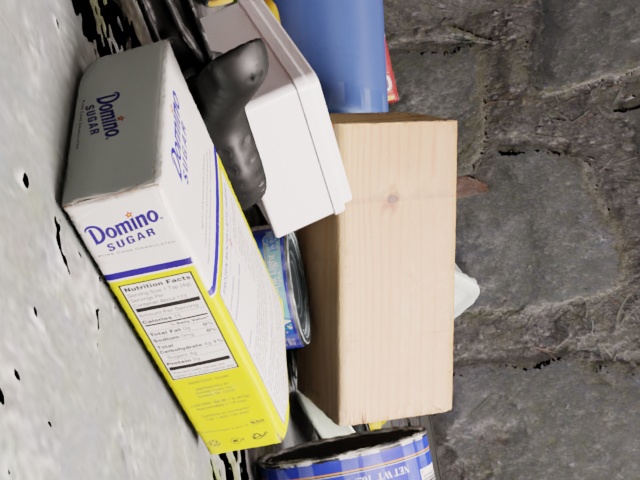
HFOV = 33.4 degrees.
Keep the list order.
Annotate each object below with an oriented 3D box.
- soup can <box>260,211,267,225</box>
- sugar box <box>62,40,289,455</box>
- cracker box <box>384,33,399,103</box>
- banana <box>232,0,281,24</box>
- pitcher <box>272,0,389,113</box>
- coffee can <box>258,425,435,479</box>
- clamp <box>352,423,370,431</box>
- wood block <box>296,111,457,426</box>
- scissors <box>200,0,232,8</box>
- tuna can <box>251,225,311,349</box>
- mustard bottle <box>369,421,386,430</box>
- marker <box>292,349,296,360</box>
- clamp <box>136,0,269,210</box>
[{"bbox_3d":[-0.005,0.001,0.829,0.068,0.068,0.102,-85,162,-66],"label":"soup can"},{"bbox_3d":[-0.058,0.010,0.477,0.093,0.048,0.176,-95,167,-45],"label":"sugar box"},{"bbox_3d":[0.007,-0.254,1.176,0.164,0.072,0.214,-145,-140,-69],"label":"cracker box"},{"bbox_3d":[-0.048,-0.143,0.782,0.198,0.037,0.070,-90,-162,-78],"label":"banana"},{"bbox_3d":[-0.005,-0.180,0.939,0.149,0.145,0.243,31,48,-51],"label":"pitcher"},{"bbox_3d":[0.026,0.188,0.625,0.102,0.103,0.140,25,54,-81],"label":"coffee can"},{"bbox_3d":[0.026,0.157,0.949,0.120,0.039,0.171,67,6,-78],"label":"clamp"},{"bbox_3d":[0.038,0.016,0.758,0.090,0.090,0.206,-153,-118,-66],"label":"wood block"},{"bbox_3d":[-0.052,-0.178,0.676,0.016,0.096,0.201,59,6,-5],"label":"scissors"},{"bbox_3d":[-0.030,0.032,0.715,0.086,0.034,0.086,-9,90,-84],"label":"tuna can"},{"bbox_3d":[0.044,0.119,1.078,0.191,0.058,0.096,-94,173,-49],"label":"mustard bottle"},{"bbox_3d":[-0.016,0.073,0.822,0.020,0.020,0.121,-93,169,-52],"label":"marker"},{"bbox_3d":[-0.055,-0.071,0.527,0.165,0.036,0.210,57,-14,38],"label":"clamp"}]
